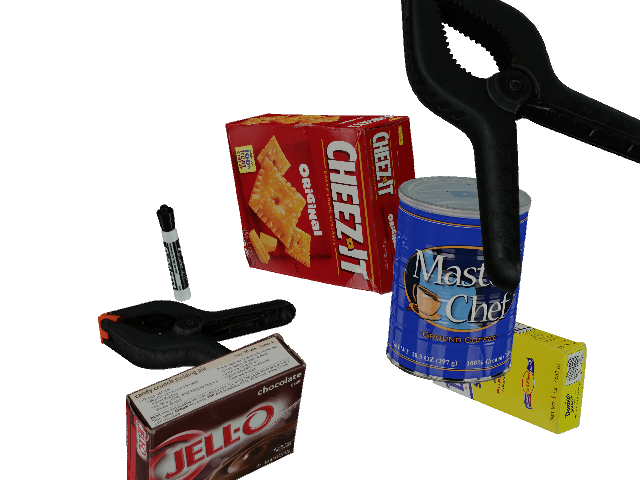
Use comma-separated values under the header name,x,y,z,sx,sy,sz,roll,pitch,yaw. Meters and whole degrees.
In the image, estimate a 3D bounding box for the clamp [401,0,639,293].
name,x,y,z,sx,sy,sz,roll,pitch,yaw
clamp,0.110,-0.078,0.653,0.164,0.210,0.036,-37,-11,-24

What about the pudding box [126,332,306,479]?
name,x,y,z,sx,sy,sz,roll,pitch,yaw
pudding box,-0.067,0.117,0.677,0.113,0.090,0.039,-22,50,-30

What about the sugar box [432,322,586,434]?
name,x,y,z,sx,sy,sz,roll,pitch,yaw
sugar box,0.198,0.134,1.148,0.048,0.093,0.177,-10,18,-43

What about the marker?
name,x,y,z,sx,sy,sz,roll,pitch,yaw
marker,-0.166,0.014,1.205,0.020,0.121,0.020,-6,31,3

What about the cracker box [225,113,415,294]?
name,x,y,z,sx,sy,sz,roll,pitch,yaw
cracker box,0.000,-0.043,1.083,0.071,0.164,0.214,-19,18,-38

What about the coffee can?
name,x,y,z,sx,sy,sz,roll,pitch,yaw
coffee can,0.108,0.029,0.848,0.103,0.140,0.103,3,17,-1

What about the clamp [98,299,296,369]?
name,x,y,z,sx,sy,sz,roll,pitch,yaw
clamp,-0.104,0.080,0.931,0.171,0.039,0.120,12,28,13
